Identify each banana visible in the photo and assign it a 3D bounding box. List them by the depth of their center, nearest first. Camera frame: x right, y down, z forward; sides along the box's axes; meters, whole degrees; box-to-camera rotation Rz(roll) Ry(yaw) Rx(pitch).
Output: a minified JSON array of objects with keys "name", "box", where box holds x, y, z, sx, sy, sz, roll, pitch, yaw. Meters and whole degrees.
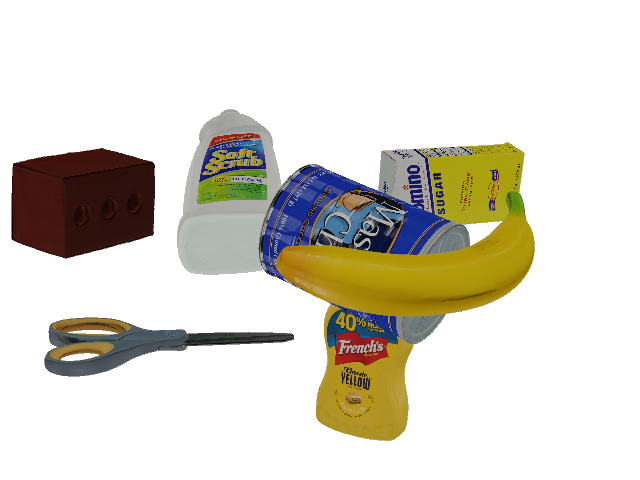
[{"name":"banana","box":[0.068,0.016,0.658,0.197,0.037,0.070,-12,46,-34]}]

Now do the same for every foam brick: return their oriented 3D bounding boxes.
[{"name":"foam brick","box":[-0.153,-0.026,0.691,0.051,0.053,0.078,18,23,35]}]

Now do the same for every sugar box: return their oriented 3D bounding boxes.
[{"name":"sugar box","box":[0.158,-0.066,1.301,0.176,0.093,0.048,-7,25,-22]}]

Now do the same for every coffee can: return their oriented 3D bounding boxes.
[{"name":"coffee can","box":[0.036,0.009,0.869,0.140,0.103,0.102,25,12,27]}]

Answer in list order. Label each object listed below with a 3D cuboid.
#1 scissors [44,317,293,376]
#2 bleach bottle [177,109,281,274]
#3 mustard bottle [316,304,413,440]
[{"name":"scissors","box":[-0.130,0.087,0.851,0.202,0.016,0.096,4,21,13]},{"name":"bleach bottle","box":[-0.092,-0.063,1.063,0.102,0.068,0.251,-3,33,-7]},{"name":"mustard bottle","box":[0.050,0.107,1.113,0.096,0.192,0.058,11,15,25]}]
